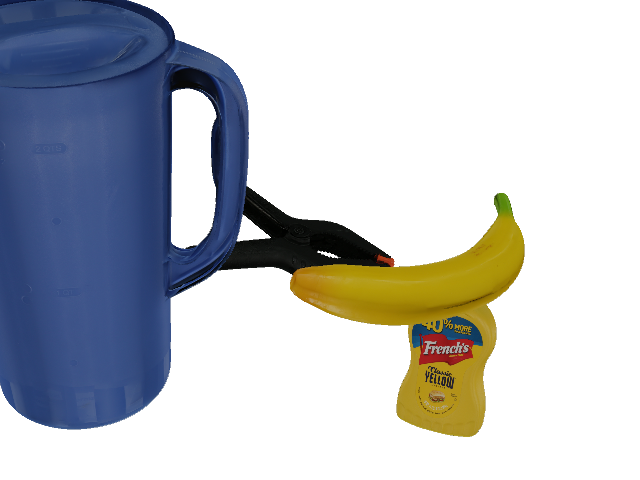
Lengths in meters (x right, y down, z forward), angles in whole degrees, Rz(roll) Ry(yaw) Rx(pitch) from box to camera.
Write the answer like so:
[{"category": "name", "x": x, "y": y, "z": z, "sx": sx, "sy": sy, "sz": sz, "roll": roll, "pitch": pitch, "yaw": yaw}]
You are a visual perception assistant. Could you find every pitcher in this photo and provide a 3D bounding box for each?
[{"category": "pitcher", "x": -0.136, "y": -0.011, "z": 0.622, "sx": 0.144, "sy": 0.243, "sz": 0.149, "roll": -26, "pitch": 42, "yaw": -36}]

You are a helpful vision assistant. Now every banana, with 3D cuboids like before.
[{"category": "banana", "x": 0.073, "y": 0.023, "z": 0.702, "sx": 0.197, "sy": 0.037, "sz": 0.070, "roll": -19, "pitch": 51, "yaw": -36}]

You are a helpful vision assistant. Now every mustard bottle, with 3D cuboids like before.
[{"category": "mustard bottle", "x": 0.143, "y": 0.114, "z": 1.174, "sx": 0.096, "sy": 0.192, "sz": 0.058, "roll": 12, "pitch": 14, "yaw": 22}]

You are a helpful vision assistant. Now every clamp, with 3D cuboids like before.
[{"category": "clamp", "x": -0.032, "y": 0.008, "z": 1.070, "sx": 0.210, "sy": 0.036, "sz": 0.164, "roll": 20, "pitch": 34, "yaw": 6}]
